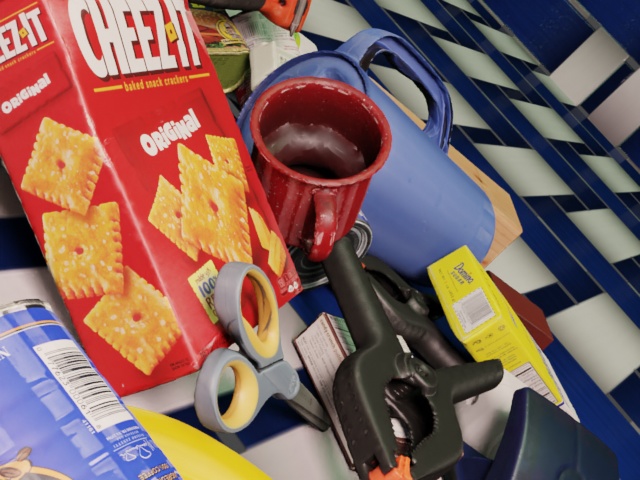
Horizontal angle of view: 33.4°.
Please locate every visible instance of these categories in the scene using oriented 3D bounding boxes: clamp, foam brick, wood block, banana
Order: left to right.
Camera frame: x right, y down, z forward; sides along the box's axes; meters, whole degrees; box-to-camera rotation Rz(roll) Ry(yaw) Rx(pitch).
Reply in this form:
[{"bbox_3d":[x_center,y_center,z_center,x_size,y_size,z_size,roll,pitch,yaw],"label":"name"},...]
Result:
[{"bbox_3d":[-0.049,0.135,0.533,0.197,0.037,0.069,42,20,-7],"label":"banana"},{"bbox_3d":[0.072,0.057,0.891,0.171,0.039,0.120,42,14,-27],"label":"clamp"},{"bbox_3d":[0.093,-0.058,1.063,0.206,0.090,0.091,37,22,-18],"label":"wood block"},{"bbox_3d":[0.062,0.097,0.693,0.164,0.036,0.210,34,28,-16],"label":"clamp"},{"bbox_3d":[0.173,0.077,1.012,0.078,0.053,0.051,36,23,-23],"label":"foam brick"}]

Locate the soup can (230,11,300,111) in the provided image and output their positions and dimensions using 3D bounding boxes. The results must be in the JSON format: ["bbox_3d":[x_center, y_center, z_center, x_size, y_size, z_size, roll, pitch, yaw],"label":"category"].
[{"bbox_3d":[-0.048,-0.151,0.965,0.068,0.069,0.102,3,66,-59],"label":"soup can"}]

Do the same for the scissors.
[{"bbox_3d":[-0.029,0.093,0.601,0.201,0.016,0.096,72,32,-47],"label":"scissors"}]

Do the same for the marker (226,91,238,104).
[{"bbox_3d":[-0.088,-0.145,0.991,0.121,0.020,0.020,34,24,-26],"label":"marker"}]

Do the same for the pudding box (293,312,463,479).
[{"bbox_3d":[0.040,0.109,0.739,0.089,0.039,0.113,20,31,-43],"label":"pudding box"}]

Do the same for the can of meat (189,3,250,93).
[{"bbox_3d":[-0.117,-0.171,0.911,0.101,0.058,0.084,-9,57,-40],"label":"can of meat"}]

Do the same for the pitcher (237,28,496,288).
[{"bbox_3d":[0.054,-0.056,0.901,0.242,0.149,0.145,31,45,-47],"label":"pitcher"}]

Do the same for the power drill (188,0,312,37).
[{"bbox_3d":[-0.112,-0.223,0.867,0.187,0.057,0.185,-2,36,-31],"label":"power drill"}]

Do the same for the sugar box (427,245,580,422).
[{"bbox_3d":[0.159,0.092,0.912,0.176,0.048,0.093,46,17,-39],"label":"sugar box"}]

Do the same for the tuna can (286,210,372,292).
[{"bbox_3d":[-0.005,0.001,0.786,0.086,0.086,0.034,15,38,-52],"label":"tuna can"}]

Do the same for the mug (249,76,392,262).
[{"bbox_3d":[-0.004,-0.039,0.708,0.093,0.082,0.117,-1,55,-14],"label":"mug"}]

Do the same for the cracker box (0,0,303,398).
[{"bbox_3d":[-0.098,-0.038,0.614,0.214,0.072,0.164,69,22,-4],"label":"cracker box"}]

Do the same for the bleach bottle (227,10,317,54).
[{"bbox_3d":[-0.118,-0.231,1.036,0.250,0.068,0.102,36,22,-17],"label":"bleach bottle"}]

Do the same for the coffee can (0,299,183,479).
[{"bbox_3d":[-0.102,0.108,0.398,0.140,0.103,0.102,49,22,11],"label":"coffee can"}]
